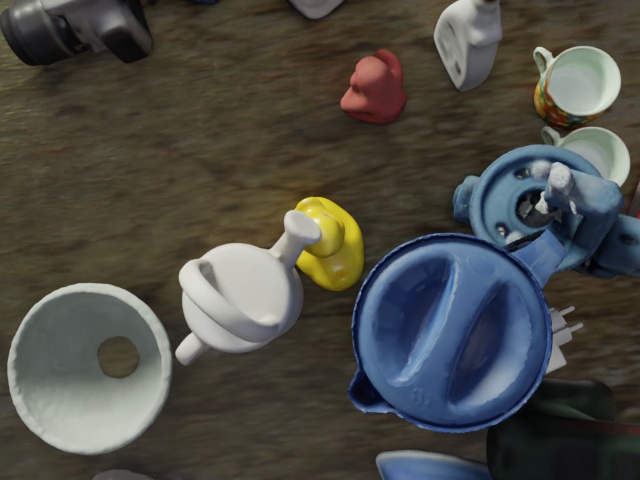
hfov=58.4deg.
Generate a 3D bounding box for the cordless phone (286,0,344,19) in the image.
[{"bbox_3d":[0.005,-0.316,0.553,0.094,0.185,0.147,42,90,5],"label":"cordless phone"}]

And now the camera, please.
[{"bbox_3d":[-0.270,-0.255,0.606,0.137,0.101,0.143,-21,85,2],"label":"camera"}]

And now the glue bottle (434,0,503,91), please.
[{"bbox_3d":[0.147,-0.204,0.543,0.037,0.173,0.078,-22,85,2],"label":"glue bottle"}]

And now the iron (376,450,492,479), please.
[{"bbox_3d":[0.166,0.288,0.526,0.258,0.141,0.119,29,88,5],"label":"iron"}]

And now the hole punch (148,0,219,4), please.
[{"bbox_3d":[-0.153,-0.318,0.609,0.101,0.091,0.109,11,87,4],"label":"hole punch"}]

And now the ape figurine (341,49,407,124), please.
[{"bbox_3d":[0.055,-0.160,0.586,0.078,0.092,0.076,-33,85,1],"label":"ape figurine"}]

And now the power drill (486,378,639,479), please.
[{"bbox_3d":[0.252,0.176,0.495,0.229,0.208,0.076,2,86,4],"label":"power drill"}]

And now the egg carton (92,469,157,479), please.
[{"bbox_3d":[-0.171,0.297,0.581,0.150,0.069,0.107,12,87,4],"label":"egg carton"}]

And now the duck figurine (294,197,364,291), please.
[{"bbox_3d":[0.005,0.002,0.582,0.077,0.086,0.104,-25,85,2],"label":"duck figurine"}]

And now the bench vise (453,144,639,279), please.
[{"bbox_3d":[0.234,-0.028,0.504,0.207,0.220,0.121,2,86,4],"label":"bench vise"}]

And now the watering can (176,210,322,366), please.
[{"bbox_3d":[-0.070,0.046,0.529,0.101,0.194,0.173,21,88,5],"label":"watering can"}]

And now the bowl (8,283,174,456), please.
[{"bbox_3d":[-0.223,0.128,0.592,0.167,0.075,0.167,0,86,3],"label":"bowl"}]
